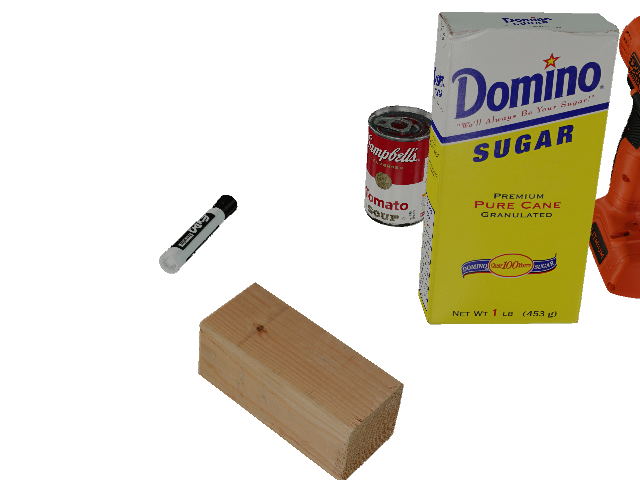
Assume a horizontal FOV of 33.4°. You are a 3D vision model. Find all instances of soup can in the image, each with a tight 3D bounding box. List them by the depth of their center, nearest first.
[{"bbox_3d":[0.078,-0.073,1.059,0.068,0.102,0.068,1,35,-1],"label":"soup can"}]

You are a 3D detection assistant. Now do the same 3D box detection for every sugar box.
[{"bbox_3d":[0.108,-0.038,0.605,0.093,0.176,0.048,-1,27,-4],"label":"sugar box"}]

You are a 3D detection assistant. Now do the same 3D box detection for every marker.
[{"bbox_3d":[-0.106,-0.008,0.951,0.020,0.020,0.121,0,28,25],"label":"marker"}]

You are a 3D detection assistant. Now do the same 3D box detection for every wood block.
[{"bbox_3d":[-0.024,0.147,1.130,0.206,0.090,0.090,33,49,26],"label":"wood block"}]

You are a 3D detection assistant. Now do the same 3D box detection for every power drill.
[{"bbox_3d":[0.249,-0.051,0.786,0.057,0.188,0.184,4,36,-1],"label":"power drill"}]
